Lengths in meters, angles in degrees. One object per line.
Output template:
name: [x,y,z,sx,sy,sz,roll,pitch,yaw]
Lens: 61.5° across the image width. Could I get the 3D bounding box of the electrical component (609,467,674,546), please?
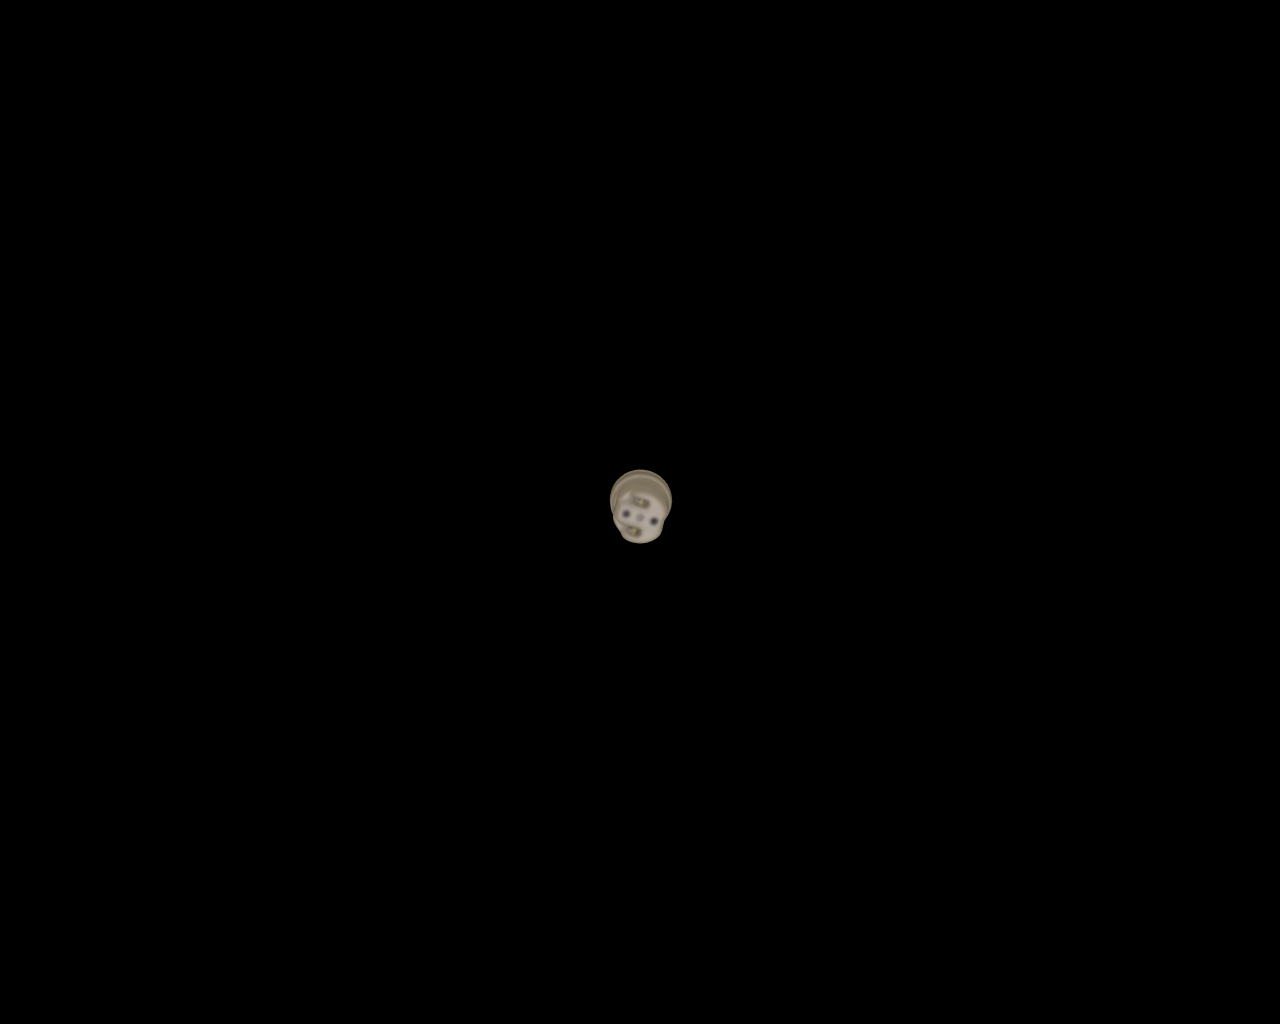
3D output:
electrical component: [0.001,-0.003,0.650,0.040,0.040,0.046,0,16,0]
